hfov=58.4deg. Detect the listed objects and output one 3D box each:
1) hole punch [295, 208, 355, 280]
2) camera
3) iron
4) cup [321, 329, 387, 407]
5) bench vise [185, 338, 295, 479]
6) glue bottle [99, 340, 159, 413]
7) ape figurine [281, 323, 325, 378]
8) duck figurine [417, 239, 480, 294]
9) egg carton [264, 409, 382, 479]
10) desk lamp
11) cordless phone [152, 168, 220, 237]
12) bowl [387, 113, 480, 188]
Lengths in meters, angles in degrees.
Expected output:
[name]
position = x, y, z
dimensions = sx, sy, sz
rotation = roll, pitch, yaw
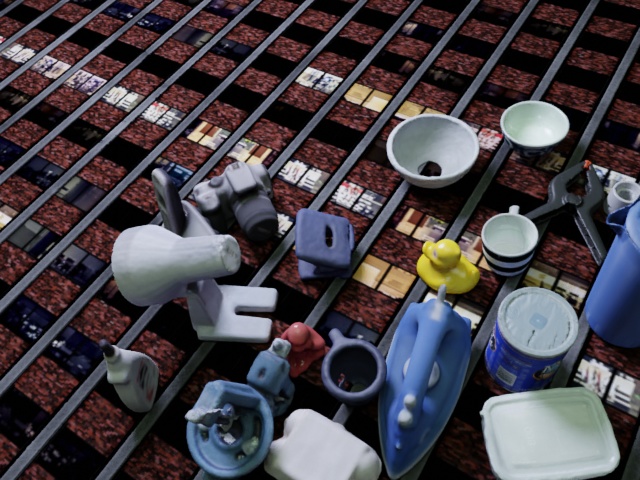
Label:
[hole punch]
position = 0.009, 0.003, 0.971
dimensions = 0.101, 0.091, 0.108
rotation = -3, 55, 5
[camera]
position = -0.142, -0.064, 1.029
dimensions = 0.143, 0.101, 0.136
rotation = -24, 56, -10
[iron]
position = 0.139, 0.191, 0.795
dimensions = 0.118, 0.142, 0.258
rotation = 14, 58, 16
[cup]
position = 0.045, 0.193, 0.833
dimensions = 0.092, 0.095, 0.117
rotation = -25, 56, -10
[bench vise]
position = -0.115, 0.211, 0.763
dimensions = 0.121, 0.220, 0.207
rotation = 5, 56, 10
[glue bottle]
position = -0.280, 0.187, 0.828
dimensions = 0.037, 0.173, 0.078
rotation = -5, 55, 4
[ape figurine]
position = -0.031, 0.157, 0.869
dimensions = 0.077, 0.092, 0.076
rotation = -3, 55, 5
[duck figurine]
position = 0.209, 0.036, 0.928
dimensions = 0.104, 0.086, 0.078
rotation = 24, 61, 21
[egg carton]
position = 0.004, 0.301, 0.779
dimensions = 0.150, 0.069, 0.107
rotation = 25, 62, 22
[desk lamp]
position = -0.184, 0.063, 0.878
dimensions = 0.203, 0.214, 0.118
rotation = 1, 56, 8
[cordless phone]
position = -0.229, -0.023, 0.960
dimensions = 0.094, 0.185, 0.147
rotation = -37, 59, -18
[bowl]
position = 0.208, -0.153, 1.066
dimensions = 0.167, 0.075, 0.167
rotation = -3, 55, 5
